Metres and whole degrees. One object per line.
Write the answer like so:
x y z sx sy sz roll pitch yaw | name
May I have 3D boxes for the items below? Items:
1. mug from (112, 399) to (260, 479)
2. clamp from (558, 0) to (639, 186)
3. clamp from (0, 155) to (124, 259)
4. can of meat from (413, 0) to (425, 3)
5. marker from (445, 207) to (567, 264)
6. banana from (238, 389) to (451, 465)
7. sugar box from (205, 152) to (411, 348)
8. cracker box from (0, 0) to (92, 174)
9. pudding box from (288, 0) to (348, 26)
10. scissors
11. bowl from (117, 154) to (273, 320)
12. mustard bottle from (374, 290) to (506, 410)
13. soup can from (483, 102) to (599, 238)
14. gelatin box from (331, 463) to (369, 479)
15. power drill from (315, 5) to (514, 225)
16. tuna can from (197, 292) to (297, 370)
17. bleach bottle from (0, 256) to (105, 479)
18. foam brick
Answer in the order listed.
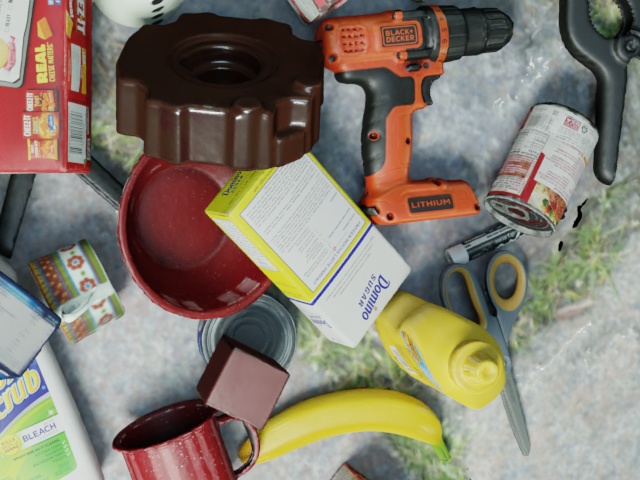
-0.106 0.186 0.899 0.117 0.093 0.081 -21 102 -14 | mug
0.274 -0.166 0.979 0.164 0.036 0.210 -39 97 -6 | clamp
-0.235 -0.071 0.881 0.120 0.039 0.171 -26 93 -24 | clamp
0.094 -0.271 0.929 0.084 0.057 0.102 -38 99 -5 | can of meat
0.172 -0.006 0.977 0.121 0.020 0.020 -24 97 -9 | marker
0.027 0.167 0.949 0.197 0.037 0.069 2 91 -11 | banana
-0.006 0.001 0.895 0.093 0.048 0.176 -52 124 -18 | sugar box
-0.286 -0.132 0.826 0.214 0.072 0.164 0 92 8 | cracker box
-0.015 -0.226 0.880 0.039 0.113 0.090 -34 99 -4 | pudding box
0.176 0.095 0.981 0.096 0.016 0.201 -38 109 -14 | scissors
-0.103 -0.017 0.890 0.161 0.055 0.162 -4 97 -32 | bowl
0.104 0.093 0.881 0.058 0.192 0.096 -39 99 -7 | mustard bottle
0.197 -0.063 0.946 0.068 0.069 0.102 31 76 -11 | soup can
0.055 0.240 0.940 0.089 0.073 0.030 40 84 -10 | gelatin box
0.092 -0.111 0.937 0.184 0.057 0.187 -8 93 -15 | power drill
-0.063 0.085 0.928 0.086 0.034 0.086 -1 93 -11 | tuna can
-0.270 0.108 0.875 0.102 0.068 0.251 -24 95 -15 | bleach bottle
-0.064 0.115 0.872 0.053 0.078 0.051 28 86 -11 | foam brick
